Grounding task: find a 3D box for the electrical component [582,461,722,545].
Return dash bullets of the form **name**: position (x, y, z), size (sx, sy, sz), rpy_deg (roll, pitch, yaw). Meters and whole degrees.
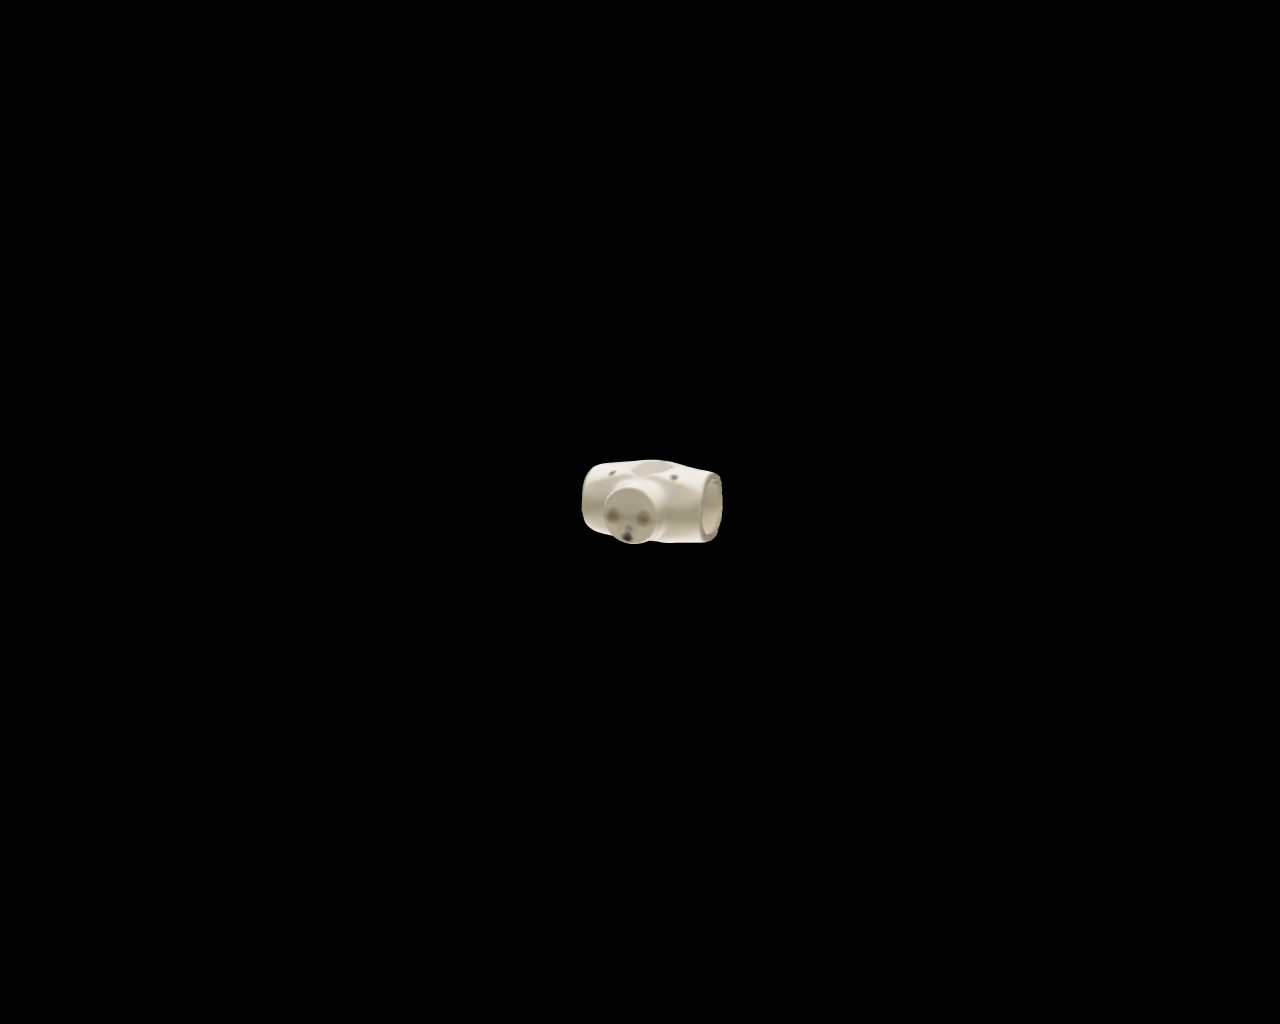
- **electrical component**: position (0.001, -0.003, 0.650), size (0.077, 0.043, 0.079), rpy_deg (6, 16, 22)
